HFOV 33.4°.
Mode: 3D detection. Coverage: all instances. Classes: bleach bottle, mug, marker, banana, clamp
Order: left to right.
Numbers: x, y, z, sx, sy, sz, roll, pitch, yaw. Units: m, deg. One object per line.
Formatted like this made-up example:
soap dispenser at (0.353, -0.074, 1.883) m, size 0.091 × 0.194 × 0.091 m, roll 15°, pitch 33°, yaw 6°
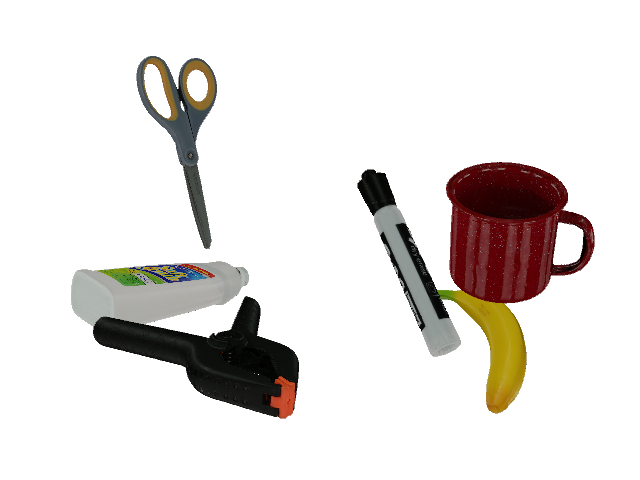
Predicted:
bleach bottle at (-0.206, 0.065, 1.457) m, size 0.250 × 0.068 × 0.103 m, roll -10°, pitch 25°, yaw -44°
clamp at (-0.075, 0.095, 0.916) m, size 0.164 × 0.036 × 0.210 m, roll -11°, pitch 22°, yaw -39°
marker at (0.050, 0.010, 0.625) m, size 0.020 × 0.121 × 0.020 m, roll -19°, pitch -23°, yaw -8°
banana at (0.184, 0.109, 1.140) m, size 0.069 × 0.037 × 0.198 m, roll -24°, pitch 34°, yaw 3°
mug at (0.156, -0.003, 0.839) m, size 0.117 × 0.081 × 0.093 m, roll 8°, pitch 34°, yaw 15°

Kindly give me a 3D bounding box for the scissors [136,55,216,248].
scissors at (-0.125, -0.102, 1.106) m, size 0.096 × 0.202 × 0.016 m, roll -32°, pitch 14°, yaw -32°
